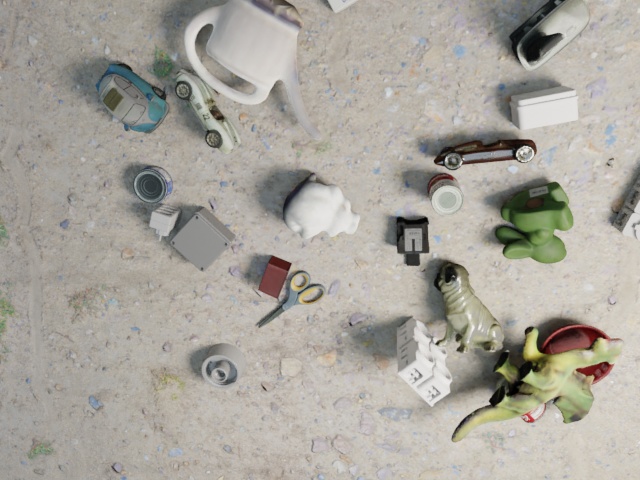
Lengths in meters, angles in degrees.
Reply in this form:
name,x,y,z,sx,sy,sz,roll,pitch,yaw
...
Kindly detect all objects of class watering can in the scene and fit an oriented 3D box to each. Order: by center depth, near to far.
name,x,y,z,sx,sy,sz,roll,pitch,yaw
watering can,-0.105,-0.368,1.037,0.347,0.105,0.221,31,108,-2

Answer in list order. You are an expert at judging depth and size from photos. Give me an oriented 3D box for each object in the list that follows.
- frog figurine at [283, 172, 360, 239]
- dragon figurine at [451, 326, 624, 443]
name,x,y,z,sx,sy,sz,roll,pitch,yaw
frog figurine,0.003,-0.056,1.119,0.160,0.122,0.137,38,90,6
dragon figurine,0.495,0.345,1.135,0.242,0.124,0.404,29,112,-10
